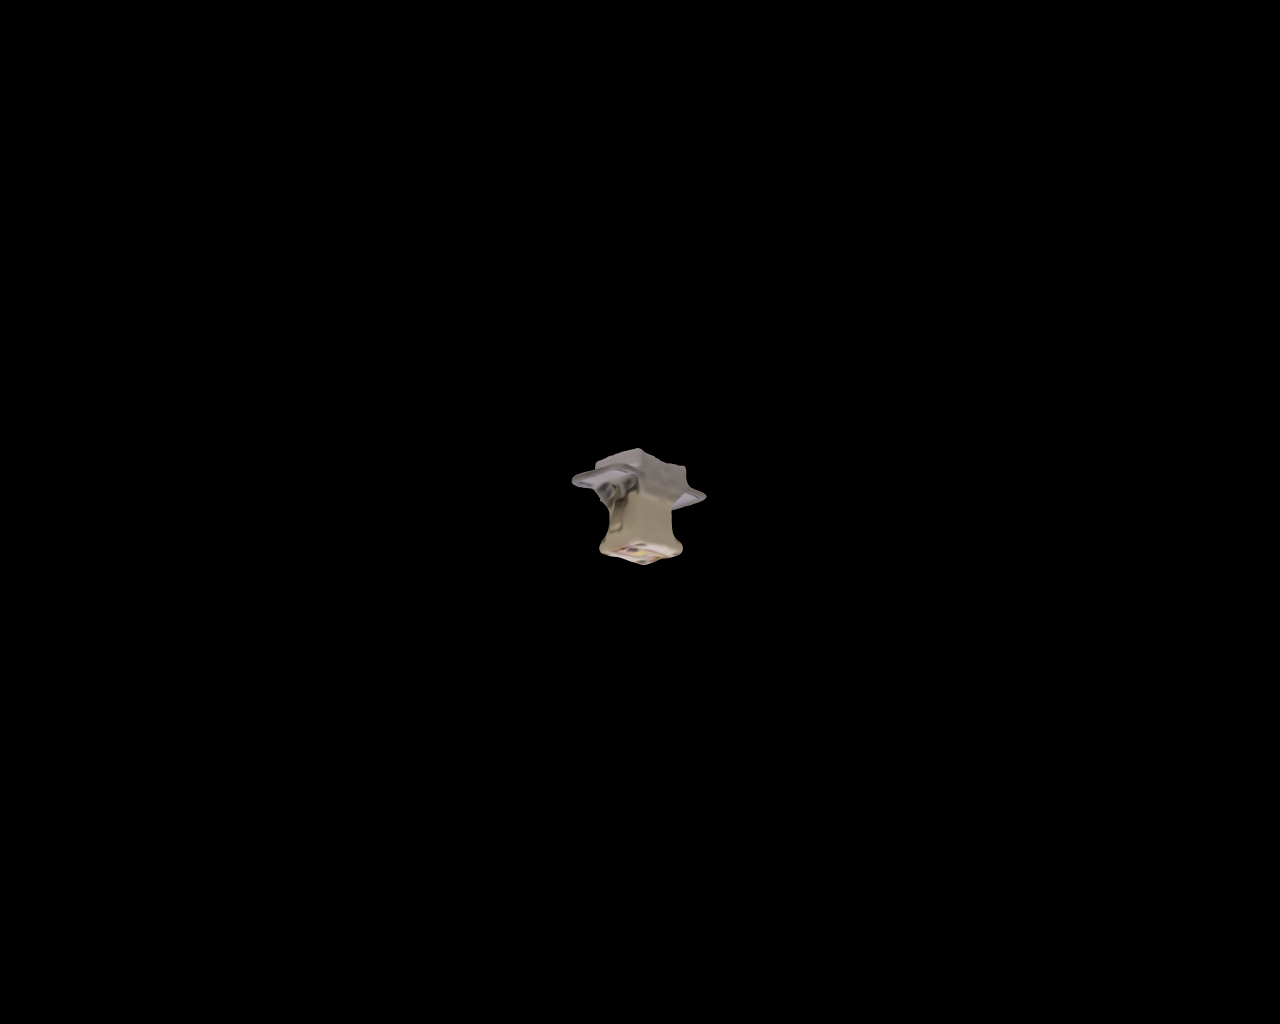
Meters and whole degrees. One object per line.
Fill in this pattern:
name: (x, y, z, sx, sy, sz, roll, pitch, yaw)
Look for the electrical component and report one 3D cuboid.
electrical component: (0.001, -0.003, 0.650, 0.042, 0.064, 0.081, -18, -26, 41)
